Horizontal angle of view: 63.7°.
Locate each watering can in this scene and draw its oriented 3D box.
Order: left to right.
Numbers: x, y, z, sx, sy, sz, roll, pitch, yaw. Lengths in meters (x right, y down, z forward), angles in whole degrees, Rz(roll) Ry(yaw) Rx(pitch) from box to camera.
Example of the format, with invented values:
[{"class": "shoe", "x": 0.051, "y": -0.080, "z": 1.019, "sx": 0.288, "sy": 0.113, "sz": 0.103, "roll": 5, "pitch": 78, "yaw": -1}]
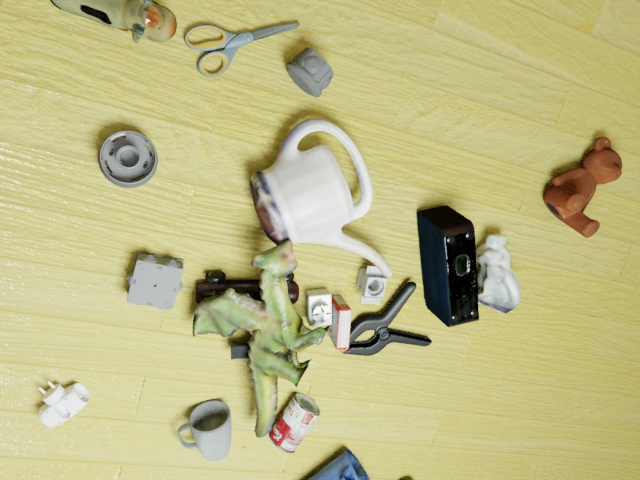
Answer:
[{"class": "watering can", "x": 0.003, "y": -0.049, "z": 0.967, "sx": 0.225, "sy": 0.105, "sz": 0.344, "roll": -23, "pitch": 104, "yaw": -7}]

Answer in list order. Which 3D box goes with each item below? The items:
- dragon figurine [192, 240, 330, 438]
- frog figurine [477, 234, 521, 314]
[{"class": "dragon figurine", "x": -0.125, "y": 0.186, "z": 0.969, "sx": 0.243, "sy": 0.124, "sz": 0.405, "roll": 29, "pitch": 108, "yaw": 1}, {"class": "frog figurine", "x": 0.386, "y": 0.072, "z": 1.111, "sx": 0.136, "sy": 0.123, "sz": 0.159, "roll": 23, "pitch": 90, "yaw": -53}]
